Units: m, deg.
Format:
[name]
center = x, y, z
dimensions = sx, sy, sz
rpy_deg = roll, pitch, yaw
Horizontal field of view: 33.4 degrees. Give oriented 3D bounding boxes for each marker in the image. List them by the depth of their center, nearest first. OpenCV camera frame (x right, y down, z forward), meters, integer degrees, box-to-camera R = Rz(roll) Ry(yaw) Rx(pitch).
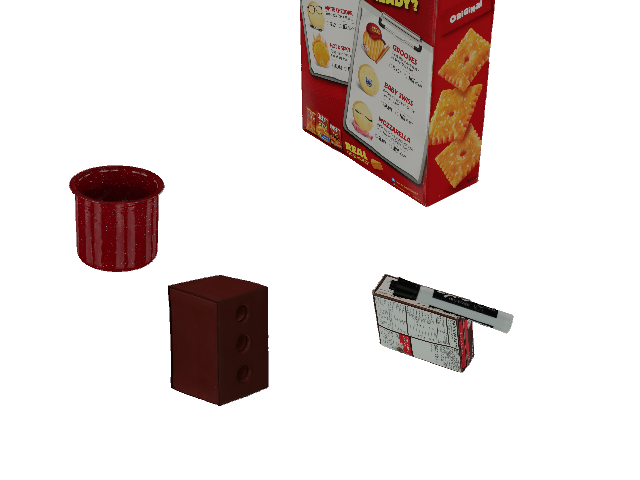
[marker]
center = 0.124, 0.061, 1.021
dimensions = 0.121, 0.020, 0.020
rpy_deg = 19, 1, 4

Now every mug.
[mug]
center = -0.204, -0.026, 1.087
dimensions = 0.093, 0.081, 0.117
rpy_deg = 5, 27, 0

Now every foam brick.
[foam brick]
center = -0.072, 0.069, 0.759
dimensions = 0.051, 0.078, 0.052
rpy_deg = 11, 17, 41

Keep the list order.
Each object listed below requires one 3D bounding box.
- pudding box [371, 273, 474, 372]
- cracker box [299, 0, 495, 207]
[pudding box]
center = 0.118, 0.095, 1.225
dimensions = 0.114, 0.090, 0.039
rpy_deg = 15, 46, 27
[cracker box]
center = 0.058, -0.159, 0.862
dimensions = 0.072, 0.214, 0.164
rpy_deg = -25, 43, -30
